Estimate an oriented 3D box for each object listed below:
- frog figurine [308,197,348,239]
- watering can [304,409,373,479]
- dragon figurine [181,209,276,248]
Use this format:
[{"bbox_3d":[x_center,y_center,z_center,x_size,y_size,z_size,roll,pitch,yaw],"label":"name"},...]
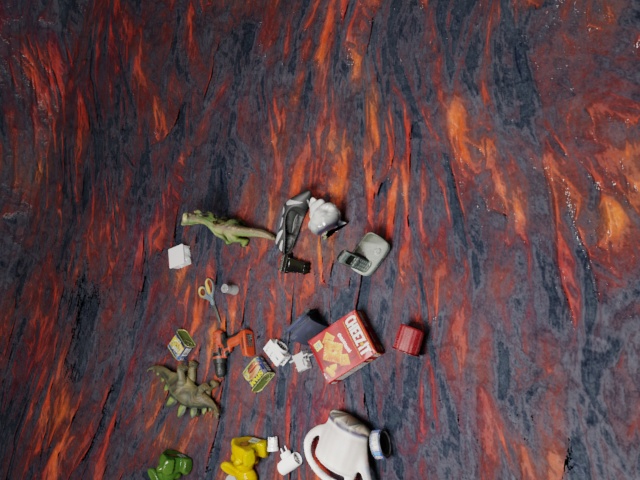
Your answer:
[{"bbox_3d":[0.006,-0.094,1.869,0.135,0.123,0.161,-45,69,39],"label":"frog figurine"},{"bbox_3d":[0.099,0.680,1.616,0.350,0.103,0.225,21,89,35],"label":"watering can"},{"bbox_3d":[-0.390,-0.060,2.041,0.410,0.240,0.123,4,77,35],"label":"dragon figurine"}]
